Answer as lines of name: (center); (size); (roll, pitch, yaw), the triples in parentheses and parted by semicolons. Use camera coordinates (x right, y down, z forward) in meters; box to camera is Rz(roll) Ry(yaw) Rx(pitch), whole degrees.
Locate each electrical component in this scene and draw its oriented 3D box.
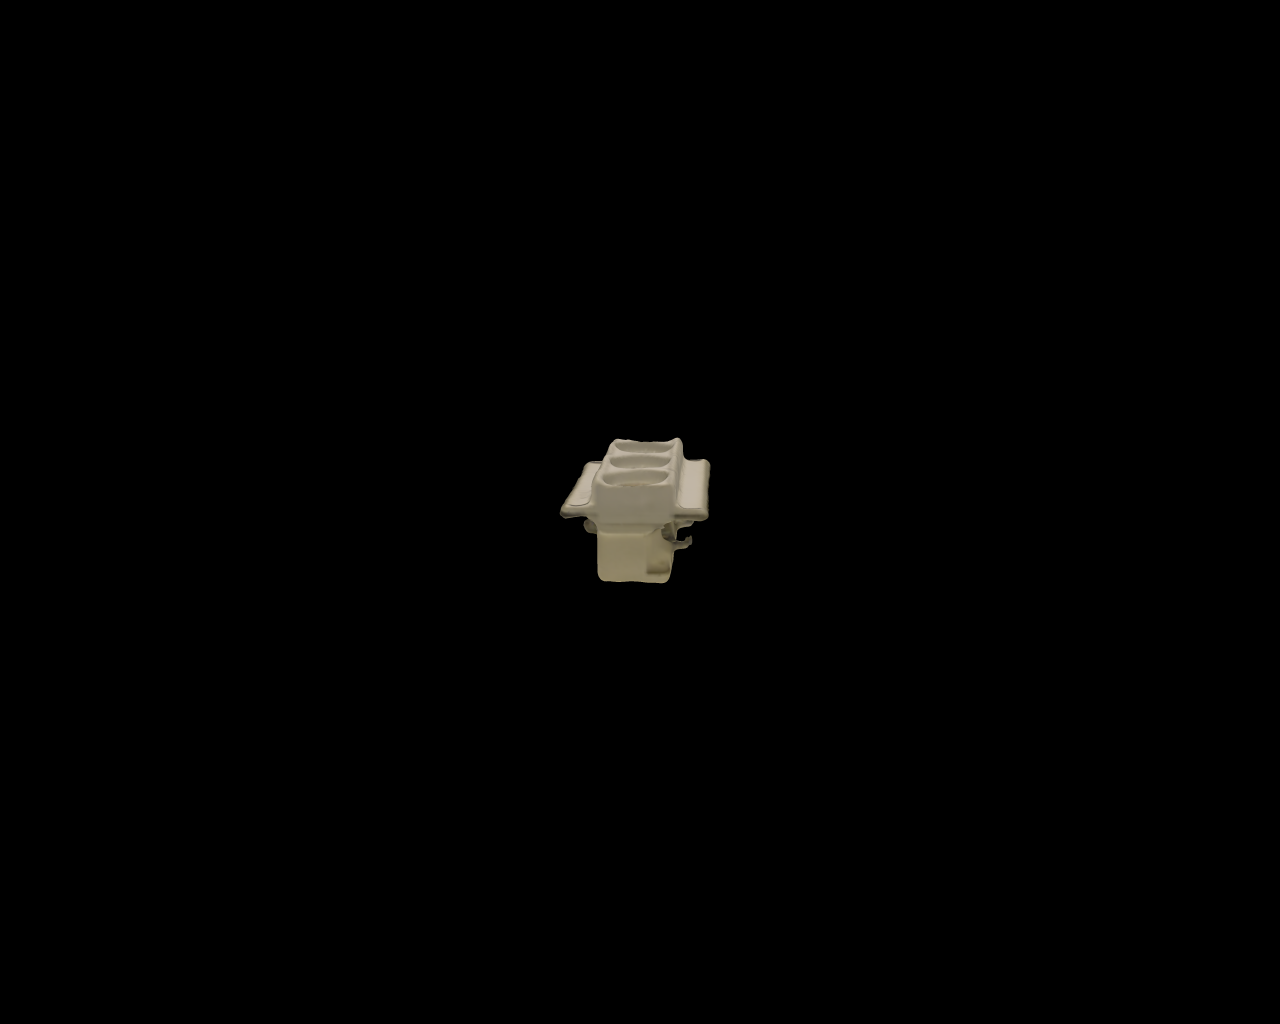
electrical component: (0.001, -0.003, 0.650); (0.079, 0.063, 0.121); (1, 16, 4)
